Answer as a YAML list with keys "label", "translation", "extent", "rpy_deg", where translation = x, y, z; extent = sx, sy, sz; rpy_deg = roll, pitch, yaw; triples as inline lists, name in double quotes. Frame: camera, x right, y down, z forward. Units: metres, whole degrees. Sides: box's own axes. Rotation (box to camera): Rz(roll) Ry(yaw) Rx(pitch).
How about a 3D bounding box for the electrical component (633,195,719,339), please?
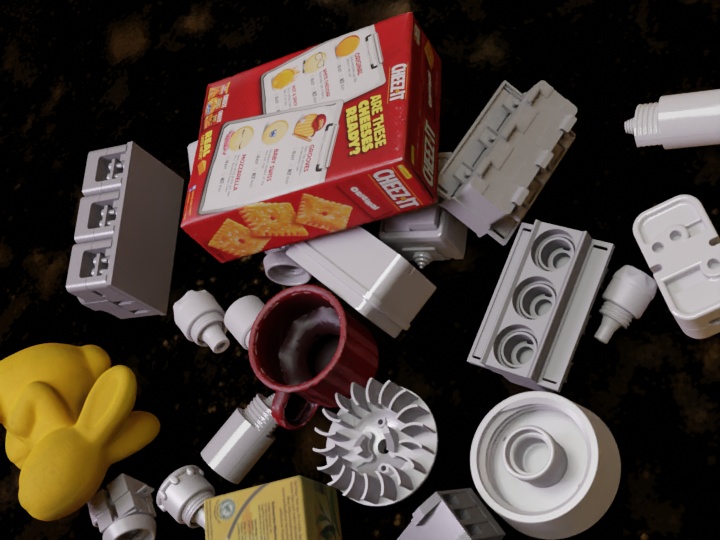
- label: "electrical component"
  translation: [0.250, 0.000, 0.808]
  extent: [0.054, 0.059, 0.095]
  rpy_deg: [-27, 59, 16]

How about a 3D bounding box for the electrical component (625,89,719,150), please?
- label: "electrical component"
  translation: [0.255, -0.119, 0.866]
  extent: [0.081, 0.043, 0.043]
  rpy_deg: [-3, 68, 27]

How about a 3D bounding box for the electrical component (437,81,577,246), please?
- label: "electrical component"
  translation: [0.124, -0.093, 0.887]
  extent: [0.079, 0.063, 0.121]
  rpy_deg: [38, 69, -6]

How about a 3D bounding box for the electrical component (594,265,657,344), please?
- label: "electrical component"
  translation: [0.203, 0.029, 0.836]
  extent: [0.035, 0.035, 0.061]
  rpy_deg: [31, 88, 34]

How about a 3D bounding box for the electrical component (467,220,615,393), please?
- label: "electrical component"
  translation: [0.146, 0.031, 0.847]
  extent: [0.079, 0.063, 0.121]
  rpy_deg: [16, 77, 32]

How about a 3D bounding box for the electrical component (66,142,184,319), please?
- label: "electrical component"
  translation: [-0.233, -0.037, 1.063]
  extent: [0.062, 0.089, 0.150]
  rpy_deg: [-7, 66, 25]

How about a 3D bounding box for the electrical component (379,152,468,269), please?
- label: "electrical component"
  translation: [0.056, -0.050, 0.932]
  extent: [0.062, 0.061, 0.096]
  rpy_deg: [-1, 69, 28]

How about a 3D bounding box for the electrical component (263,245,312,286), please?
- label: "electrical component"
  translation: [-0.063, -0.019, 0.992]
  extent: [0.066, 0.048, 0.055]
  rpy_deg: [-9, 58, 24]

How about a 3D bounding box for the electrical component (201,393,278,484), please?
- label: "electrical component"
  translation: [-0.097, 0.142, 0.942]
  extent: [0.043, 0.043, 0.081]
  rpy_deg: [40, 90, 34]

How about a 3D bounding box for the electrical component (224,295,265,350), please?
- label: "electrical component"
  translation: [-0.091, 0.057, 0.976]
  extent: [0.040, 0.040, 0.078]
  rpy_deg: [-47, 56, 3]

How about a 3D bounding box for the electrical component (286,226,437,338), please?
- label: "electrical component"
  translation: [0.000, 0.000, 0.929]
  extent: [0.113, 0.078, 0.057]
  rpy_deg: [37, 89, 35]

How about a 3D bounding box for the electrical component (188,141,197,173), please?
- label: "electrical component"
  translation: [-0.127, -0.085, 1.044]
  extent: [0.062, 0.061, 0.096]
  rpy_deg: [-21, 61, 19]

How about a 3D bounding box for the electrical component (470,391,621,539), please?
- label: "electrical component"
  translation: [0.135, 0.143, 0.807]
  extent: [0.108, 0.060, 0.108]
  rpy_deg: [-11, 64, 24]

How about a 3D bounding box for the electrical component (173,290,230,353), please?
- label: "electrical component"
  translation: [-0.145, 0.051, 1.006]
  extent: [0.043, 0.043, 0.062]
  rpy_deg: [-44, 57, 5]

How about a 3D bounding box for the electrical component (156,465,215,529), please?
- label: "electrical component"
  translation: [-0.144, 0.205, 0.940]
  extent: [0.062, 0.048, 0.048]
  rpy_deg: [39, 90, 28]

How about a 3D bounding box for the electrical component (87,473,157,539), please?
- label: "electrical component"
  translation: [-0.211, 0.222, 0.968]
  extent: [0.066, 0.048, 0.055]
  rpy_deg: [-38, 49, 9]
